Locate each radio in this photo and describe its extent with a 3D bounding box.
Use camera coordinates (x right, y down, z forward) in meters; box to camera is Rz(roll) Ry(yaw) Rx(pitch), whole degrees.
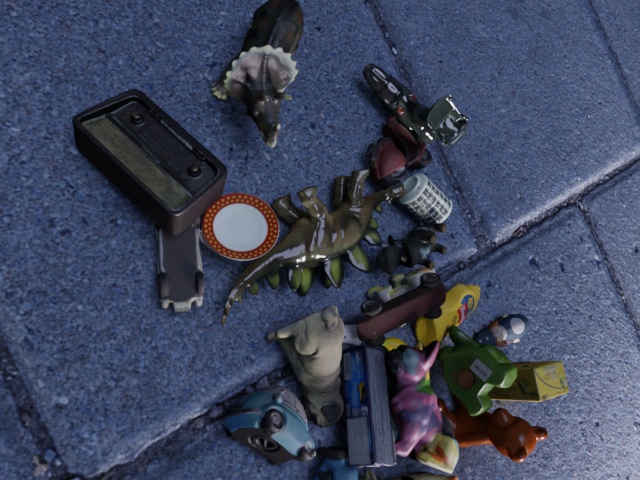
[{"bbox_3d":[-0.265,-0.128,0.856,0.229,0.073,0.131,43,57,6],"label":"radio"}]

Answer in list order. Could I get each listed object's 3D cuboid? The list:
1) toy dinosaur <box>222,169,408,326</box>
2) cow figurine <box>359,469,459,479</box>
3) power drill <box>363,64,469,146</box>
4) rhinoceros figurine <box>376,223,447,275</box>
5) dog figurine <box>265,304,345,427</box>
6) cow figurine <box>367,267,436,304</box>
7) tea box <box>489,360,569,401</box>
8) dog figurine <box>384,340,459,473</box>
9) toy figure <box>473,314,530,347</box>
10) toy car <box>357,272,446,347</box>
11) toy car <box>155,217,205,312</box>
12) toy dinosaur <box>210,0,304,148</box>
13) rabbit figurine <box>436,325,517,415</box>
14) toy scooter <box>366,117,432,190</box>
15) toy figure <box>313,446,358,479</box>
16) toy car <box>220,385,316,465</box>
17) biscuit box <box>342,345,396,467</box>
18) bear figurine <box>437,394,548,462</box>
[{"bbox_3d":[-0.002,-0.003,1.004,0.471,0.105,0.198,-25,94,-29],"label":"toy dinosaur"},{"bbox_3d":[0.149,0.459,0.968,0.195,0.127,0.085,15,70,-43],"label":"cow figurine"},{"bbox_3d":[0.205,-0.280,1.149,0.231,0.207,0.086,40,86,-34],"label":"power drill"},{"bbox_3d":[0.189,0.014,1.111,0.190,0.112,0.073,-29,122,-46],"label":"rhinoceros figurine"},{"bbox_3d":[0.009,0.218,0.912,0.121,0.172,0.190,-22,82,-23],"label":"dog figurine"},{"bbox_3d":[0.183,0.116,1.100,0.167,0.068,0.098,-21,94,-30],"label":"cow figurine"},{"bbox_3d":[0.417,0.295,1.132,0.098,0.170,0.068,-4,79,-34],"label":"tea box"},{"bbox_3d":[0.191,0.298,1.003,0.191,0.108,0.219,23,75,-11],"label":"dog figurine"},{"bbox_3d":[0.413,0.208,1.224,0.154,0.057,0.064,-14,45,-32],"label":"toy figure"},{"bbox_3d":[0.153,0.130,1.016,0.202,0.053,0.089,-21,122,-19],"label":"toy car"},{"bbox_3d":[-0.232,0.017,0.883,0.073,0.056,0.201,-2,80,-21],"label":"toy car"},{"bbox_3d":[-0.087,-0.368,0.997,0.131,0.192,0.405,26,66,-25],"label":"toy dinosaur"},{"bbox_3d":[0.305,0.249,1.055,0.170,0.159,0.121,2,116,-55],"label":"rabbit figurine"},{"bbox_3d":[0.161,-0.195,1.170,0.184,0.075,0.135,-33,95,-37],"label":"toy scooter"},{"bbox_3d":[0.031,0.445,0.905,0.082,0.089,0.180,5,76,-25],"label":"toy figure"},{"bbox_3d":[-0.072,0.293,0.880,0.161,0.109,0.103,43,42,-24],"label":"toy car"},{"bbox_3d":[0.084,0.290,0.947,0.062,0.059,0.203,24,54,-42],"label":"biscuit box"},{"bbox_3d":[0.323,0.353,1.044,0.120,0.196,0.132,-24,89,-31],"label":"bear figurine"}]
